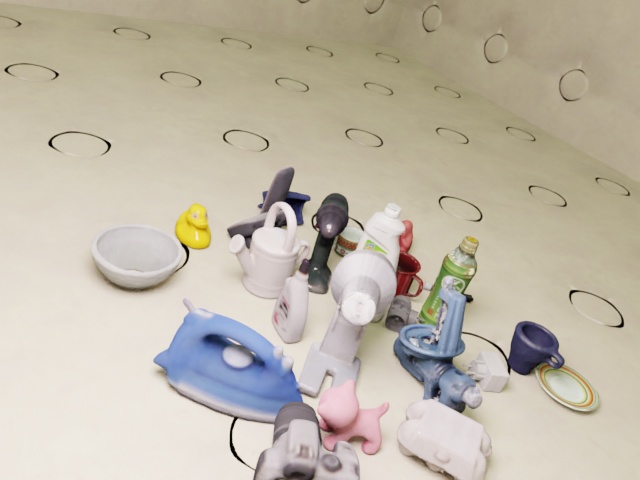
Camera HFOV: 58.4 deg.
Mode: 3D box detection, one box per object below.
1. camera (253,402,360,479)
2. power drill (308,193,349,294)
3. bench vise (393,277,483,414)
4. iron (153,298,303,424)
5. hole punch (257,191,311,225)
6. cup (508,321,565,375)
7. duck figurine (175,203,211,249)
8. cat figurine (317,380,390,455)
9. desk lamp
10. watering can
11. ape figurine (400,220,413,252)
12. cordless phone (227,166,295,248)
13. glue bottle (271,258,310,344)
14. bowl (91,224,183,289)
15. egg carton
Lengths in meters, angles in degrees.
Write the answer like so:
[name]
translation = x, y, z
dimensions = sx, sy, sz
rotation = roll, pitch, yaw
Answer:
[camera]
translation = -0.016, 0.299, 0.823
dimensions = 0.143, 0.101, 0.136
rotation = 13, 31, -8
[power drill]
translation = 0.011, 0.004, 1.207
dimensions = 0.075, 0.208, 0.229
rotation = 16, 31, -1
[bench vise]
translation = 0.231, 0.188, 1.013
dimensions = 0.122, 0.220, 0.206
rotation = -16, 44, -43
[iron]
translation = -0.124, 0.189, 0.907
dimensions = 0.258, 0.141, 0.119
rotation = 22, 31, 7
[hole punch]
translation = -0.090, -0.098, 1.437
dimensions = 0.109, 0.091, 0.101
rotation = 2, 34, -25
[cup]
translation = 0.433, 0.236, 1.163
dimensions = 0.092, 0.095, 0.117
rotation = -7, 38, -35
[duck figurine]
translation = -0.274, -0.041, 1.255
dimensions = 0.078, 0.086, 0.104
rotation = -7, 38, -35
[cat figurine]
translation = 0.047, 0.268, 0.889
dimensions = 0.128, 0.118, 0.067
rotation = 8, 32, -16
[desk lamp]
translation = 0.055, 0.143, 1.001
dimensions = 0.118, 0.213, 0.203
rotation = 19, 31, 3
[watering can]
translation = -0.095, 0.016, 1.147
dimensions = 0.100, 0.194, 0.173
rotation = 33, 34, 25
[ape figurine]
translation = 0.206, -0.011, 1.447
dimensions = 0.076, 0.092, 0.077
rotation = 2, 34, -25
[cordless phone]
translation = -0.126, -0.081, 1.297
dimensions = 0.094, 0.185, 0.148
rotation = 32, 34, 23
[glue bottle]
translation = -0.046, 0.104, 1.052
dimensions = 0.037, 0.173, 0.078
rotation = -6, 38, -34
[bowl]
translation = -0.350, 0.042, 1.093
dimensions = 0.167, 0.075, 0.167
rotation = 13, 31, -8
[egg carton]
translation = 0.200, 0.326, 0.923
dimensions = 0.150, 0.069, 0.107
rotation = 25, 31, 12
